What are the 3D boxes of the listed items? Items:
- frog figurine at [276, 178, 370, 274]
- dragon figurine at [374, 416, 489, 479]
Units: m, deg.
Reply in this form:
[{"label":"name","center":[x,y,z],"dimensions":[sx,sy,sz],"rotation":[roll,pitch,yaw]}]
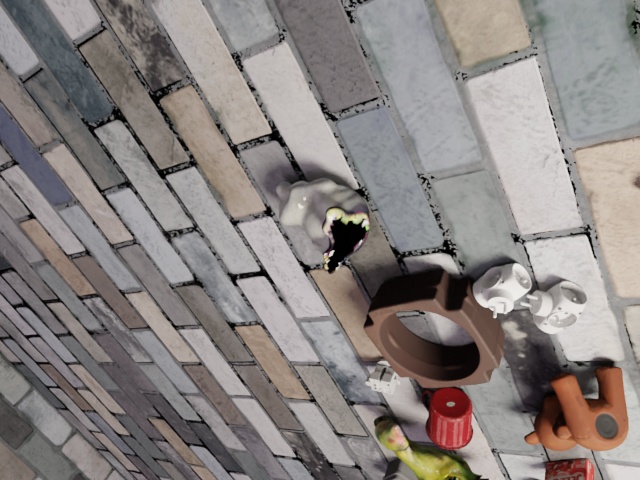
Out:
[{"label":"frog figurine","center":[0.003,-0.042,0.841],"dimensions":[0.162,0.123,0.134],"rotation":[43,160,46]},{"label":"dragon figurine","center":[0.220,0.458,1.097],"dimensions":[0.246,0.123,0.403],"rotation":[40,174,35]}]
